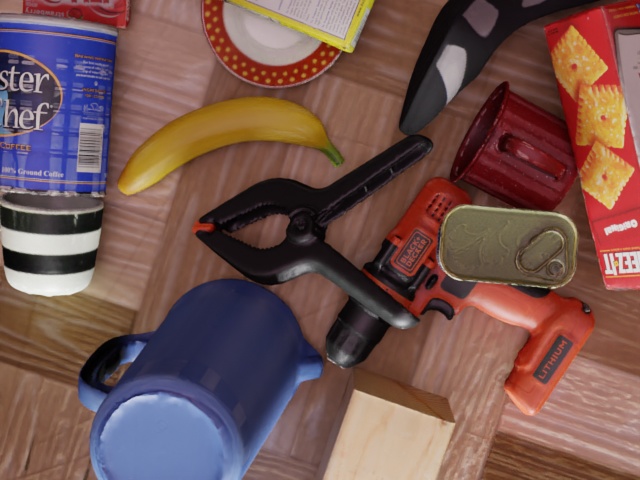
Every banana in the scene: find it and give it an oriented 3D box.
[{"bbox_3d":[-0.081,-0.084,0.911,0.198,0.037,0.069,-7,94,4],"label":"banana"}]

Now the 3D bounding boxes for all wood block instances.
[{"bbox_3d":[0.037,0.226,0.907,0.090,0.091,0.206,19,96,1],"label":"wood block"}]

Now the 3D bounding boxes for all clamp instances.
[{"bbox_3d":[-0.006,0.001,0.885,0.210,0.036,0.164,-7,67,17],"label":"clamp"}]

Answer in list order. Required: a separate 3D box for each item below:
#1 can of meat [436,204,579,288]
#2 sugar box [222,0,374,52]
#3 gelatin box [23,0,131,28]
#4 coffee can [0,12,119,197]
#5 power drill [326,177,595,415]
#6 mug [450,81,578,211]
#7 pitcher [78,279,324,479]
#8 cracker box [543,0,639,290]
[{"bbox_3d":[0.142,0.006,0.831,0.102,0.084,0.057,5,89,3],"label":"can of meat"},{"bbox_3d":[-0.038,-0.228,0.870,0.176,0.048,0.093,24,96,5],"label":"sugar box"},{"bbox_3d":[-0.203,-0.220,0.895,0.089,0.030,0.073,6,113,-3],"label":"gelatin box"},{"bbox_3d":[-0.223,-0.110,0.883,0.103,0.103,0.140,5,96,3],"label":"coffee can"},{"bbox_3d":[0.120,0.067,0.903,0.187,0.057,0.184,34,96,0],"label":"power drill"},{"bbox_3d":[0.165,-0.069,0.861,0.081,0.117,0.093,27,93,-5],"label":"mug"},{"bbox_3d":[-0.101,0.120,0.829,0.149,0.242,0.145,-39,94,12],"label":"pitcher"},{"bbox_3d":[0.276,-0.084,0.840,0.163,0.072,0.214,-17,95,-31],"label":"cracker box"}]
